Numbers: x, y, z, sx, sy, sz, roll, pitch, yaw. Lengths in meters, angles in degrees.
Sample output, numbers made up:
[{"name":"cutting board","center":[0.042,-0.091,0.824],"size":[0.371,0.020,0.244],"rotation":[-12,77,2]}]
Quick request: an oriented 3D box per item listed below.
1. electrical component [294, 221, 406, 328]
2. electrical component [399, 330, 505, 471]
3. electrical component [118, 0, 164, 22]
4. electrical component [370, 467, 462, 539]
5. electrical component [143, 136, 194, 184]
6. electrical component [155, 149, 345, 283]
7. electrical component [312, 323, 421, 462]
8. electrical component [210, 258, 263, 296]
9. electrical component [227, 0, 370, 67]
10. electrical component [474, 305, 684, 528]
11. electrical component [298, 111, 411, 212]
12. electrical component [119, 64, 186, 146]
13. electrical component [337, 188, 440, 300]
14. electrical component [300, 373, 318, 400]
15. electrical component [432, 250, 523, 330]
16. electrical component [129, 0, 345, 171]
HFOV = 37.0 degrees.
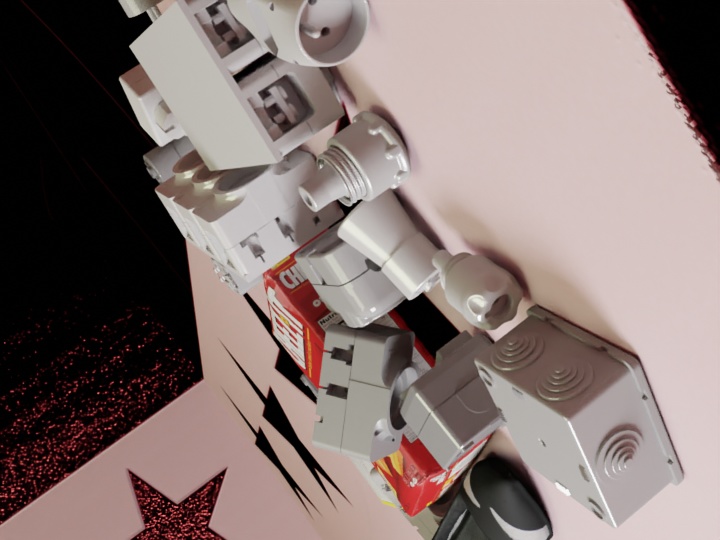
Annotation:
[{"name":"electrical component","center":[0.000,0.000,0.742],"size":[0.059,0.054,0.095],"rotation":[57,166,-10]},{"name":"electrical component","center":[0.066,0.088,0.717],"size":[0.061,0.062,0.096],"rotation":[51,165,14]},{"name":"electrical component","center":[-0.166,-0.215,0.799],"size":[0.079,0.044,0.077],"rotation":[61,164,-24]},{"name":"electrical component","center":[0.063,0.198,0.974],"size":[0.089,0.050,0.056],"rotation":[50,151,-4]},{"name":"electrical component","center":[-0.170,-0.109,1.012],"size":[0.044,0.065,0.044],"rotation":[50,165,18]},{"name":"electrical component","center":[-0.091,-0.057,0.830],"size":[0.150,0.089,0.061],"rotation":[28,150,60]},{"name":"electrical component","center":[0.007,0.086,0.767],"size":[0.056,0.089,0.050],"rotation":[11,-173,27]},{"name":"electrical component","center":[-0.107,-0.009,1.044],"size":[0.042,0.064,0.081],"rotation":[60,165,-20]},{"name":"electrical component","center":[-0.039,-0.149,0.544],"size":[0.077,0.043,0.079],"rotation":[38,159,47]},{"name":"electrical component","center":[0.114,0.078,0.570],"size":[0.100,0.048,0.099],"rotation":[32,154,57]},{"name":"electrical component","center":[-0.006,-0.057,0.612],"size":[0.048,0.062,0.048],"rotation":[49,165,18]},{"name":"electrical component","center":[-0.169,-0.143,0.966],"size":[0.076,0.047,0.065],"rotation":[45,163,32]},{"name":"electrical component","center":[0.023,-0.014,0.665],"size":[0.065,0.044,0.044],"rotation":[47,165,9]},{"name":"electrical component","center":[-0.008,0.119,1.039],"size":[0.061,0.061,0.096],"rotation":[48,172,24]},{"name":"electrical component","center":[0.062,0.007,0.602],"size":[0.061,0.035,0.035],"rotation":[42,161,49]},{"name":"electrical component","center":[-0.082,-0.127,0.699],"size":[0.105,0.060,0.186],"rotation":[58,165,-14]}]
